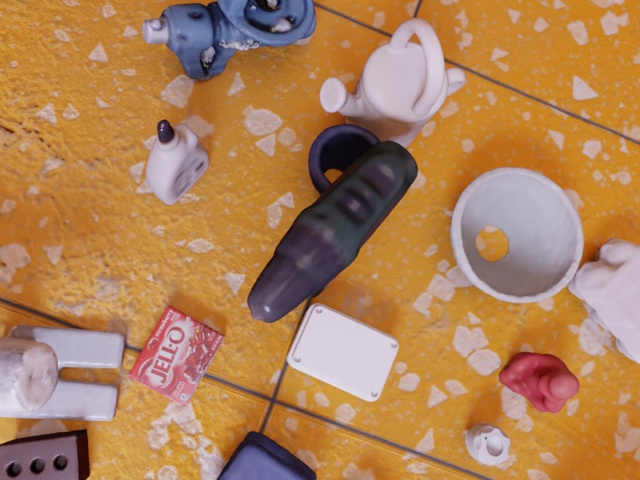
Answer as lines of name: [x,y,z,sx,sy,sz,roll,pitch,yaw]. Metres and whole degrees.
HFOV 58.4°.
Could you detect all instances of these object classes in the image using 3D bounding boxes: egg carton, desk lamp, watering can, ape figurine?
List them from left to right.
desk lamp: [-0.306,0.119,0.530,0.203,0.213,0.118,5,78,-8]
watering can: [0.088,-0.173,0.659,0.173,0.194,0.101,-36,86,-13]
ape figurine: [0.268,0.167,0.675,0.076,0.092,0.078,-16,82,-11]
egg carton: [0.392,0.076,0.724,0.107,0.069,0.150,-39,87,-14]

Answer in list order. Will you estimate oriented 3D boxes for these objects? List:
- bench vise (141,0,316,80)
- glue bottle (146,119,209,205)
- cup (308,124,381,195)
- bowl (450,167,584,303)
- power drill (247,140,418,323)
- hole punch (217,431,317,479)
bench vise: [-0.087,-0.260,0.634,0.207,0.219,0.121,-39,87,-14]
glue bottle: [-0.157,-0.092,0.615,0.037,0.173,0.078,41,76,1]
cup: [0.032,-0.068,0.681,0.092,0.095,0.118,-22,83,-12]
bowl: [0.231,-0.002,0.710,0.167,0.074,0.167,2,79,-9]
power drill: [0.006,0.002,0.605,0.075,0.208,0.230,40,76,1]
hole punch: [-0.058,0.273,0.603,0.108,0.091,0.101,35,76,-1]
